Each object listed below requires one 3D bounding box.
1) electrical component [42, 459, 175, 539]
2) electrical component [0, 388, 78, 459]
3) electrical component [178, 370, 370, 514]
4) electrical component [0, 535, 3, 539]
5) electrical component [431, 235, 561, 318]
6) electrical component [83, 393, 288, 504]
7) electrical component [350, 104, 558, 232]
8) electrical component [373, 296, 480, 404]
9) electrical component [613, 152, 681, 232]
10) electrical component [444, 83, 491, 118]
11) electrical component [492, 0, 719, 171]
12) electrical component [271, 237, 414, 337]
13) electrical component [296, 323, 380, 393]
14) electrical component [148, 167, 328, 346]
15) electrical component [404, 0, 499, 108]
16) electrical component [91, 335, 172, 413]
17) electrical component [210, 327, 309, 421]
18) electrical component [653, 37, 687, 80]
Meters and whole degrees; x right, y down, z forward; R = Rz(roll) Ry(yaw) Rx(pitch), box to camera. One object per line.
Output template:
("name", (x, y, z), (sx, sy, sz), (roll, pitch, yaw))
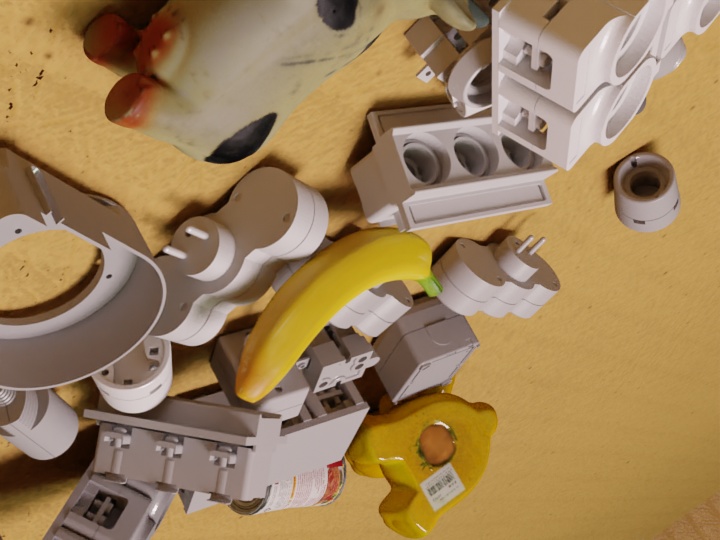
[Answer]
("electrical component", (-0.192, 0.200, 0.800), (0.089, 0.062, 0.150), (-63, 180, 45))
("electrical component", (-0.221, 0.092, 0.705), (0.043, 0.043, 0.081), (-29, 152, -6))
("electrical component", (-0.081, 0.133, 0.893), (0.150, 0.061, 0.089), (-14, 148, -30))
("electrical component", (-0.288, 0.202, 0.763), (0.064, 0.099, 0.099), (-29, 153, -19))
("electrical component", (0.124, -0.003, 0.892), (0.138, 0.052, 0.073), (5, 135, -49))
("electrical component", (-0.123, 0.123, 0.756), (0.121, 0.063, 0.079), (7, 174, 17))
("electrical component", (0.060, -0.067, 0.709), (0.121, 0.078, 0.063), (-12, 168, -34))
("electrical component", (0.050, 0.068, 0.931), (0.062, 0.061, 0.096), (-17, 157, -26))
("electrical component", (0.241, -0.067, 0.906), (0.055, 0.055, 0.047), (-33, 149, 1))
("electrical component", (0.085, -0.122, 0.672), (0.065, 0.044, 0.044), (-23, 152, -6))
("electrical component", (0.153, -0.155, 0.595), (0.186, 0.060, 0.105), (-48, 157, -18))
("electrical component", (0.000, 0.000, 0.771), (0.074, 0.052, 0.138), (-41, 151, 17))
("electrical component", (-0.026, 0.057, 0.833), (0.066, 0.055, 0.048), (-16, 149, -28))
("electrical component", (-0.091, -0.010, 0.661), (0.138, 0.052, 0.074), (-40, 151, 15))
("electrical component", (0.064, -0.128, 0.625), (0.066, 0.055, 0.048), (-43, 151, 20))
("electrical component", (-0.153, 0.064, 0.720), (0.055, 0.055, 0.047), (-23, 155, -16))
("electrical component", (-0.071, 0.068, 0.795), (0.047, 0.065, 0.076), (-15, 148, -30))
("electrical component", (0.201, -0.152, 0.739), (0.062, 0.043, 0.043), (-5, 142, -44))
